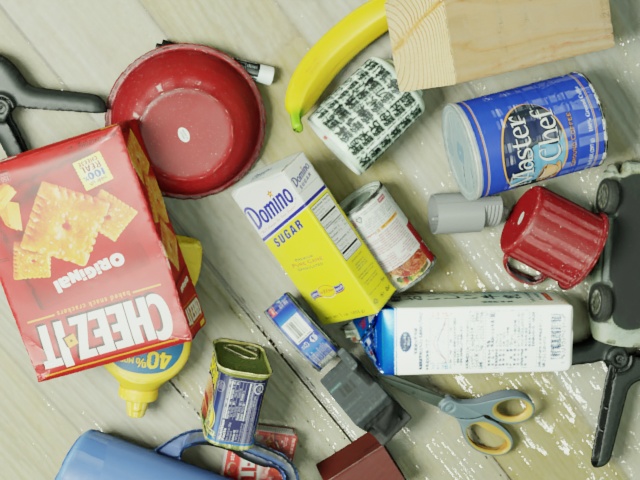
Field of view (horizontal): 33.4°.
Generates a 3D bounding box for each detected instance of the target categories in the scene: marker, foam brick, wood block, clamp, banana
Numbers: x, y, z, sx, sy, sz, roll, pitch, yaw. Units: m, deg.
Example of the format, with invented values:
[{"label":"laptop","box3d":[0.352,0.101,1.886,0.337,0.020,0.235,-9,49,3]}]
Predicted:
[{"label":"marker","box3d":[-0.106,-0.179,1.072,0.121,0.020,0.020,12,99,-11]},{"label":"foam brick","box3d":[0.044,0.254,1.164,0.078,0.053,0.051,-32,104,-2]},{"label":"wood block","box3d":[0.177,-0.209,1.038,0.205,0.091,0.090,-16,101,-29]},{"label":"clamp","box3d":[-0.297,-0.135,1.039,0.120,0.039,0.171,-46,108,2]},{"label":"clamp","box3d":[0.319,0.128,1.193,0.164,0.036,0.210,40,89,-8]},{"label":"banana","box3d":[0.026,-0.188,1.071,0.198,0.070,0.037,-49,143,-5]}]

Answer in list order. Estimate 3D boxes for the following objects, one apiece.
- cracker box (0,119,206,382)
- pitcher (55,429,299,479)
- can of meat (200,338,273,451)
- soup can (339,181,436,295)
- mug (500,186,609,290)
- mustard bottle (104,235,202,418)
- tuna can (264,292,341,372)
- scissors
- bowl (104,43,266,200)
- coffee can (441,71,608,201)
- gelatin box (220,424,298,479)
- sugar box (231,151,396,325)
[{"label":"cracker box","box3d":[-0.222,0.011,1.015,0.164,0.072,0.214,-16,99,9]},{"label":"pitcher","box3d":[-0.145,0.276,1.088,0.243,0.149,0.145,23,116,2]},{"label":"can of meat","box3d":[-0.089,0.158,1.100,0.057,0.102,0.084,10,101,-12]},{"label":"soup can","box3d":[0.065,-0.002,1.110,0.068,0.068,0.102,-37,104,-1]},{"label":"mug","box3d":[0.240,0.002,1.136,0.081,0.093,0.117,27,131,-8]},{"label":"mustard bottle","box3d":[-0.178,0.089,1.093,0.096,0.058,0.192,7,100,-9]},{"label":"tuna can","box3d":[-0.018,0.094,1.106,0.034,0.086,0.086,-43,104,0]},{"label":"scissors","box3d":[0.157,0.170,1.155,0.096,0.016,0.201,-40,121,13]},{"label":"bowl","box3d":[-0.132,-0.110,1.052,0.162,0.055,0.162,-2,109,-6]},{"label":"coffee can","box3d":[0.208,-0.107,1.095,0.140,0.103,0.103,-15,103,-6]},{"label":"gelatin box","box3d":[-0.069,0.245,1.156,0.073,0.030,0.089,10,99,-11]},{"label":"sugar box","box3d":[-0.007,0.002,1.085,0.176,0.094,0.048,53,52,-15]}]
